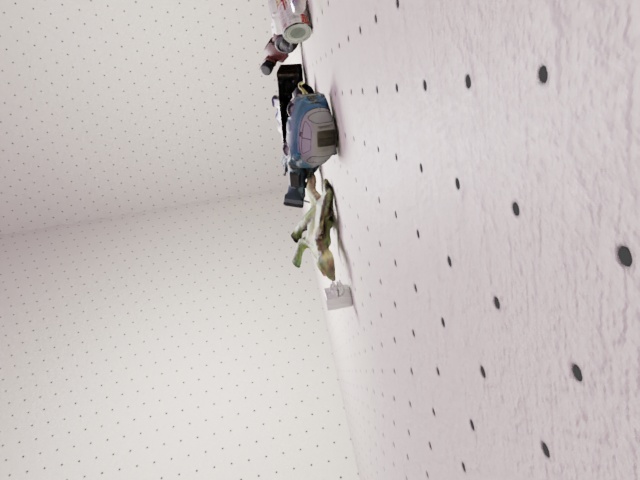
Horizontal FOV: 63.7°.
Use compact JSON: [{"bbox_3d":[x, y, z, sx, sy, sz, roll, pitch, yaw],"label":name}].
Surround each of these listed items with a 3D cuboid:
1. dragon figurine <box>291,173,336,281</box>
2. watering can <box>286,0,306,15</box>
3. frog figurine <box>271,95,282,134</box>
[{"bbox_3d":[0.004,-0.070,1.396,0.122,0.419,0.238,6,-30,-16],"label":"dragon figurine"},{"bbox_3d":[-0.081,-0.590,0.930,0.104,0.348,0.224,-15,-2,-4],"label":"watering can"},{"bbox_3d":[-0.096,-0.417,1.766,0.123,0.134,0.163,-8,44,-23],"label":"frog figurine"}]
